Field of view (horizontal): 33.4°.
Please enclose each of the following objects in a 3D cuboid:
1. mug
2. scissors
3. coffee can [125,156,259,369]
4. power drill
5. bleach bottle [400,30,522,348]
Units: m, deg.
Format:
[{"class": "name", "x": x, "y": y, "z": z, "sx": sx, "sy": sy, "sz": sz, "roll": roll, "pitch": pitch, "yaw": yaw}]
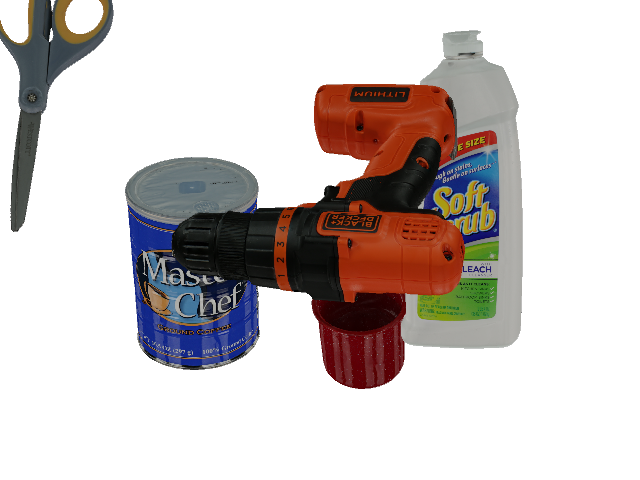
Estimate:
[{"class": "mug", "x": 0.050, "y": 0.085, "z": 1.045, "sx": 0.117, "sy": 0.081, "sz": 0.093, "roll": -27, "pitch": 43, "yaw": -26}, {"class": "scissors", "x": -0.187, "y": -0.109, "z": 0.762, "sx": 0.096, "sy": 0.202, "sz": 0.016, "roll": -10, "pitch": -13, "yaw": -11}, {"class": "coffee can", "x": -0.101, "y": 0.018, "z": 0.859, "sx": 0.103, "sy": 0.140, "sz": 0.103, "roll": 1, "pitch": 30, "yaw": -1}, {"class": "power drill", "x": 0.011, "y": -0.034, "z": 0.708, "sx": 0.184, "sy": 0.057, "sz": 0.187, "roll": 5, "pitch": 41, "yaw": 14}, {"class": "bleach bottle", "x": 0.111, "y": -0.041, "z": 0.862, "sx": 0.103, "sy": 0.251, "sz": 0.068, "roll": 0, "pitch": 15, "yaw": 17}]
